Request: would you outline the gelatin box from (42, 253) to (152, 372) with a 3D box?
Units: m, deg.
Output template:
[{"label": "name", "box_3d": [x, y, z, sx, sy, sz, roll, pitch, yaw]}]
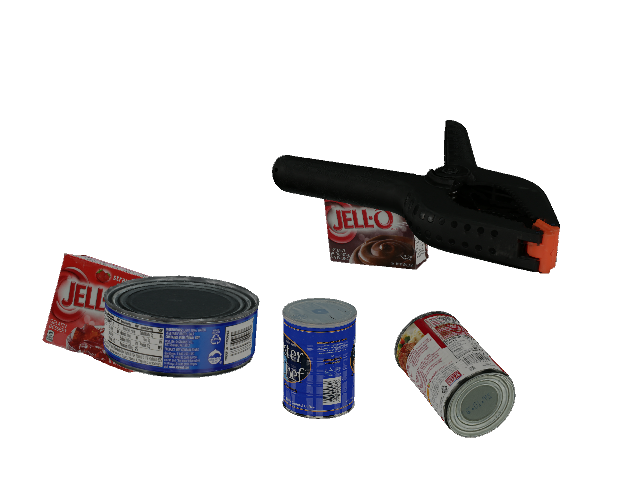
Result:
[{"label": "gelatin box", "box_3d": [-0.169, 0.056, 0.835, 0.089, 0.073, 0.030, 16, 2, 24]}]

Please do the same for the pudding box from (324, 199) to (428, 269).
[{"label": "pudding box", "box_3d": [0.061, -0.020, 1.183, 0.114, 0.090, 0.039, 4, 22, 29]}]

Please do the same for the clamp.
[{"label": "clamp", "box_3d": [0.074, -0.030, 0.711, 0.164, 0.036, 0.210, -12, 28, -22]}]

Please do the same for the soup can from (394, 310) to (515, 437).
[{"label": "soup can", "box_3d": [0.116, 0.115, 0.927, 0.068, 0.068, 0.102, 0, 25, -23]}]

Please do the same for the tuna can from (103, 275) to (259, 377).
[{"label": "tuna can", "box_3d": [-0.078, 0.047, 0.596, 0.086, 0.034, 0.086, 4, 13, -1]}]

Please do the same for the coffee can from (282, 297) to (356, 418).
[{"label": "coffee can", "box_3d": [-0.002, 0.162, 1.485, 0.103, 0.140, 0.103, 0, 16, 0]}]
